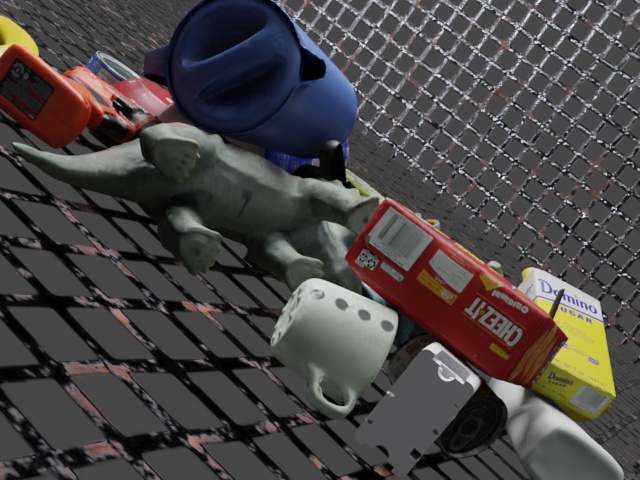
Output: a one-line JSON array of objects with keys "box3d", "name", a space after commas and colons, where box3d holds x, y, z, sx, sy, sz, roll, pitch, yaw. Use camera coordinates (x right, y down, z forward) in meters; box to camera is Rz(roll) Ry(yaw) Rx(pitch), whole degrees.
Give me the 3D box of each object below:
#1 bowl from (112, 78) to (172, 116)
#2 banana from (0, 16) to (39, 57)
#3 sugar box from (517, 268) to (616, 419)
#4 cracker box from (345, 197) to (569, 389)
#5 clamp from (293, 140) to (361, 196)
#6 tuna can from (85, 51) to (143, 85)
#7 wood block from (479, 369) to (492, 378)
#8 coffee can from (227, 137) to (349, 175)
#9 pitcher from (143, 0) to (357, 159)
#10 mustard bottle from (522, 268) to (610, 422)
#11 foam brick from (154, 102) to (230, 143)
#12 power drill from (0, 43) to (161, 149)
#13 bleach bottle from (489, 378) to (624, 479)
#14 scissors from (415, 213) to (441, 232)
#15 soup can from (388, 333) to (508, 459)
[{"box3d": [-0.181, -0.134, 1.201, 0.162, 0.055, 0.162, 36, 10, -8], "name": "bowl"}, {"box3d": [-0.311, -0.191, 1.059, 0.069, 0.037, 0.198, 36, 10, -18], "name": "banana"}, {"box3d": [0.264, 0.108, 1.157, 0.093, 0.048, 0.176, 28, 33, -9], "name": "sugar box"}, {"box3d": [0.124, 0.055, 0.926, 0.164, 0.072, 0.213, 37, 2, 19], "name": "cracker box"}, {"box3d": [0.032, -0.040, 1.154, 0.164, 0.036, 0.210, 41, -15, -15], "name": "clamp"}, {"box3d": [-0.245, -0.191, 1.292, 0.086, 0.034, 0.086, 36, 10, -8], "name": "tuna can"}, {"box3d": [0.201, 0.102, 1.359, 0.206, 0.090, 0.091, 36, 11, -12], "name": "wood block"}, {"box3d": [-0.050, -0.106, 1.258, 0.140, 0.103, 0.103, -7, 40, -43], "name": "coffee can"}, {"box3d": [-0.055, -0.152, 1.067, 0.149, 0.145, 0.242, 51, 10, 15], "name": "pitcher"}, {"box3d": [0.280, 0.117, 1.270, 0.096, 0.058, 0.192, 27, 38, -49], "name": "mustard bottle"}, {"box3d": [-0.140, -0.103, 1.115, 0.078, 0.051, 0.052, 51, 54, -4], "name": "foam brick"}, {"box3d": [-0.209, -0.111, 0.999, 0.184, 0.057, 0.187, 36, 7, 16], "name": "power drill"}, {"box3d": [0.236, 0.197, 1.138, 0.102, 0.068, 0.251, 40, 7, -9], "name": "bleach bottle"}, {"box3d": [0.092, -0.012, 1.264, 0.202, 0.096, 0.016, -137, -149, -83], "name": "scissors"}, {"box3d": [0.112, 0.137, 0.956, 0.068, 0.068, 0.102, 30, 12, -37], "name": "soup can"}]
